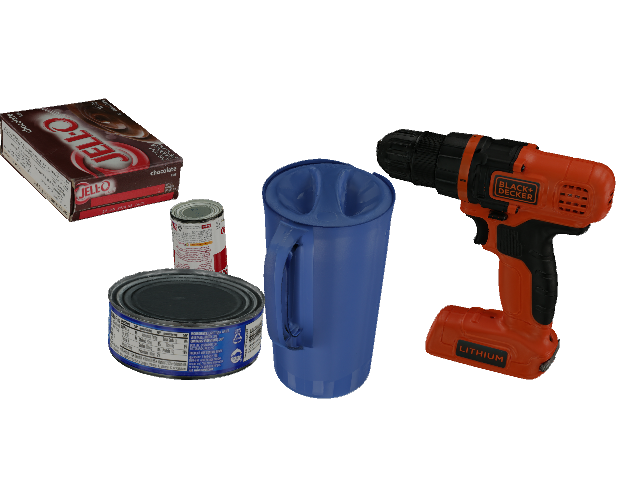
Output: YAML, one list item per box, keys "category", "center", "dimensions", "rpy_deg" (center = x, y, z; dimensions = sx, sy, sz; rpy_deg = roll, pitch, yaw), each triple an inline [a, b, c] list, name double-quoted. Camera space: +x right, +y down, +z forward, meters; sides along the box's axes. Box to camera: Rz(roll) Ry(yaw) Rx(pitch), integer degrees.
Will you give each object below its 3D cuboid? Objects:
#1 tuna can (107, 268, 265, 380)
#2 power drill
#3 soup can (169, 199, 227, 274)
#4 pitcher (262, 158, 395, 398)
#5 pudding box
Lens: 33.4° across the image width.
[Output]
- category: "tuna can"
  center: [-0.074, 0.045, 0.588]
  dimensions: [0.086, 0.034, 0.086]
  rpy_deg: [5, 17, -2]
- category: "power drill"
  center: [0.127, 0.008, 0.840]
  dimensions: [0.185, 0.188, 0.057]
  rpy_deg: [14, 31, 23]
- category: "soup can"
  center: [-0.151, 0.007, 1.327]
  dimensions: [0.068, 0.102, 0.068]
  rpy_deg: [-1, 25, 0]
- category: "pitcher"
  center: [-0.001, 0.050, 1.118]
  dimensions: [0.149, 0.243, 0.145]
  rpy_deg: [-8, 35, -14]
- category: "pudding box"
  center: [-0.168, -0.061, 0.774]
  dimensions: [0.089, 0.039, 0.114]
  rpy_deg: [-15, 37, -39]
